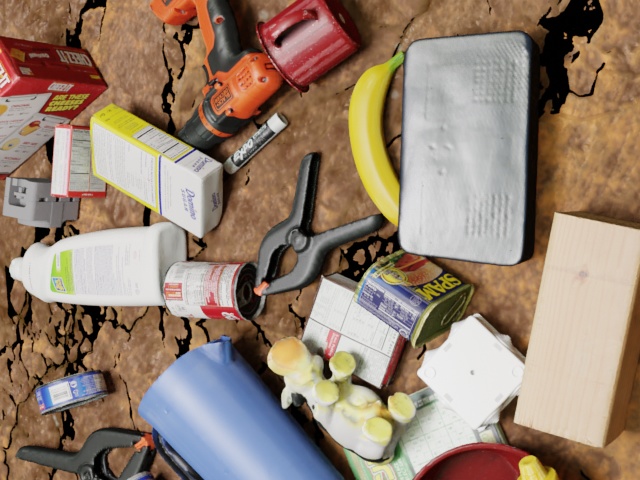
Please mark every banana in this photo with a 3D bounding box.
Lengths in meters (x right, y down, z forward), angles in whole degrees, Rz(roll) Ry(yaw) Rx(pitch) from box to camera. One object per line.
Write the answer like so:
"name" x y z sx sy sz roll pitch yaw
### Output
"banana" 0.066 -0.102 1.147 0.070 0.037 0.198 -5 90 27

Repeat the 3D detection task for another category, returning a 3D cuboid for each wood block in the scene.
"wood block" 0.260 0.082 1.026 0.091 0.090 0.206 14 98 27

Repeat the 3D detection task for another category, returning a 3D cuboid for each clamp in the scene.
"clamp" -0.008 0.001 1.189 0.120 0.039 0.171 37 107 29
"clamp" -0.292 0.290 1.347 0.210 0.036 0.164 -41 74 20

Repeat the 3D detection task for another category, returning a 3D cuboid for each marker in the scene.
"marker" -0.085 -0.102 1.236 0.121 0.020 0.020 -40 74 23

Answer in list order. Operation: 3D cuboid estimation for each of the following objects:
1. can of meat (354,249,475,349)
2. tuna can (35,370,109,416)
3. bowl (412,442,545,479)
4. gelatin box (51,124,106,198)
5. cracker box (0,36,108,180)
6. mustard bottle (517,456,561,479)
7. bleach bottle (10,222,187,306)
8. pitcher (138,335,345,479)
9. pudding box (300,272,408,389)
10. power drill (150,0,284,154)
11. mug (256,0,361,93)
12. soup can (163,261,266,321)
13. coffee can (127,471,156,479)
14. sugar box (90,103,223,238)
"can of meat" 0.097 0.057 1.102 0.084 0.101 0.057 34 122 25
"tuna can" -0.308 0.189 1.325 0.086 0.086 0.034 -22 81 26
"bowl" 0.161 0.265 1.081 0.162 0.055 0.162 0 108 1
"gelatin box" -0.296 -0.097 1.314 0.030 0.073 0.089 6 95 27
"cracker box" -0.395 -0.156 1.313 0.214 0.164 0.072 -36 78 24
"mustard bottle" 0.234 0.291 1.026 0.096 0.058 0.191 -20 106 20
"bleach bottle" -0.283 0.029 1.320 0.251 0.068 0.102 0 91 30
"pitcher" -0.083 0.239 1.194 0.145 0.149 0.243 -41 74 -13
"pudding box" 0.041 0.098 1.168 0.114 0.039 0.090 25 104 23
"power drill" -0.130 -0.208 1.223 0.185 0.057 0.188 -34 74 42
"mug" -0.014 -0.221 1.143 0.082 0.117 0.093 -33 73 19
"soup can" -0.122 0.058 1.234 0.102 0.068 0.068 0 92 28
"coffee can" -0.194 0.360 1.263 0.140 0.102 0.103 42 109 19
"sugar box" -0.193 -0.083 1.259 0.176 0.048 0.093 28 137 21
